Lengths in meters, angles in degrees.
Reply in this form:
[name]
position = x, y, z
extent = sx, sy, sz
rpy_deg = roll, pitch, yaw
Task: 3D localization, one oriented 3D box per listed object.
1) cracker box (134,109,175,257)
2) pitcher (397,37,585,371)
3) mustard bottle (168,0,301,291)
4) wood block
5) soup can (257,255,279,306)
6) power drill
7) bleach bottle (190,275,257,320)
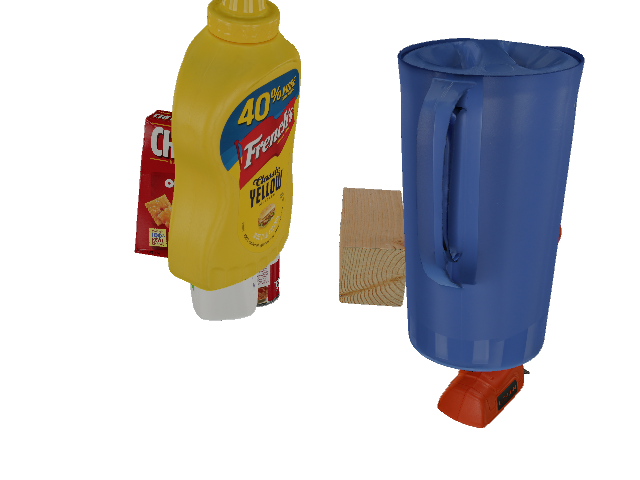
[cracker box]
position = -0.187, -0.075, 1.605
extent = 0.164, 0.214, 0.072
rpy_deg = 10, 19, 6
[pitcher]
position = 0.118, -0.024, 0.803
extent = 0.149, 0.243, 0.145
rpy_deg = -7, 22, -16
[mustard bottle]
position = -0.050, -0.069, 0.640
extent = 0.058, 0.192, 0.096
rpy_deg = 25, 39, 26
[wood block]
position = 0.074, 0.005, 1.545
extent = 0.091, 0.090, 0.206
rpy_deg = 4, 26, -1
[soup can]
position = -0.083, 0.019, 1.281
extent = 0.068, 0.102, 0.068
rpy_deg = 1, 25, -1
[power drill]
position = 0.157, 0.075, 0.975
extent = 0.057, 0.188, 0.184
rpy_deg = 24, 32, 27
[bleach bottle]
position = -0.099, -0.053, 1.020
extent = 0.068, 0.251, 0.102
rpy_deg = -4, 28, -5
